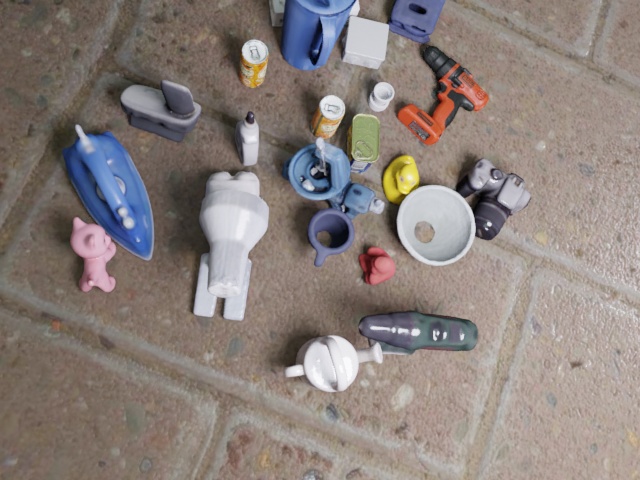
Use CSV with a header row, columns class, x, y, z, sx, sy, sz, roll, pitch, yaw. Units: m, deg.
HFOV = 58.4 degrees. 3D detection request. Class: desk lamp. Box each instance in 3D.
class,x,y,z,sx,sy,sz,roll,pitch,yaw
desk lamp,-0.162,0.033,1.023,0.118,0.213,0.203,7,77,-9

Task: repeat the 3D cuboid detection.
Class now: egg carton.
class,x,y,z,sx,sy,sz,roll,pitch,yaw
egg carton,-0.170,-0.061,1.116,0.107,0.069,0.150,-1,79,-11

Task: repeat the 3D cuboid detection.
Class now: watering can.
class,x,y,z,sx,sy,sz,roll,pitch,yaw
watering can,0.025,0.218,1.030,0.173,0.194,0.101,-32,86,-15

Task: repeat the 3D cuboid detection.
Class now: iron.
class,x,y,z,sx,sy,sz,roll,pitch,yaw
iron,-0.377,-0.087,1.045,0.119,0.141,0.258,-29,85,-15

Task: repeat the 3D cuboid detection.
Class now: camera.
class,x,y,z,sx,sy,sz,roll,pitch,yaw
camera,0.356,-0.080,1.202,0.143,0.100,0.137,34,75,-2

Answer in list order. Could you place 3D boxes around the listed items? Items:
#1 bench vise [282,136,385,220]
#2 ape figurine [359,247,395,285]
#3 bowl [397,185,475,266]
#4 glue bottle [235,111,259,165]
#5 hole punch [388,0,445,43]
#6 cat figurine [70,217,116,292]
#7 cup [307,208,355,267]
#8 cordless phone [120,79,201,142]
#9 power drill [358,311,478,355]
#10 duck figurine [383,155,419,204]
class,x,y,z,sx,sy,sz,roll,pitch,yaw
bench vise,0.037,-0.129,1.091,0.207,0.219,0.121,12,76,-8
ape figurine,0.118,0.051,1.135,0.076,0.092,0.078,23,75,-5
bowl,0.228,-0.025,1.180,0.167,0.074,0.167,2,78,-10
glue bottle,-0.137,-0.205,1.098,0.037,0.173,0.078,-12,81,-12
hole punch,0.215,-0.508,1.269,0.109,0.091,0.101,19,76,-6
cat figurine,-0.410,0.026,1.028,0.067,0.117,0.128,-3,79,-11
cup,0.010,0.004,1.123,0.092,0.095,0.118,22,75,-5
cordless phone,-0.301,-0.269,1.074,0.147,0.185,0.094,14,76,-7
power drill,0.161,0.173,1.058,0.230,0.208,0.075,4,78,-10
duck figurine,0.177,-0.133,1.187,0.077,0.086,0.104,16,76,-7
